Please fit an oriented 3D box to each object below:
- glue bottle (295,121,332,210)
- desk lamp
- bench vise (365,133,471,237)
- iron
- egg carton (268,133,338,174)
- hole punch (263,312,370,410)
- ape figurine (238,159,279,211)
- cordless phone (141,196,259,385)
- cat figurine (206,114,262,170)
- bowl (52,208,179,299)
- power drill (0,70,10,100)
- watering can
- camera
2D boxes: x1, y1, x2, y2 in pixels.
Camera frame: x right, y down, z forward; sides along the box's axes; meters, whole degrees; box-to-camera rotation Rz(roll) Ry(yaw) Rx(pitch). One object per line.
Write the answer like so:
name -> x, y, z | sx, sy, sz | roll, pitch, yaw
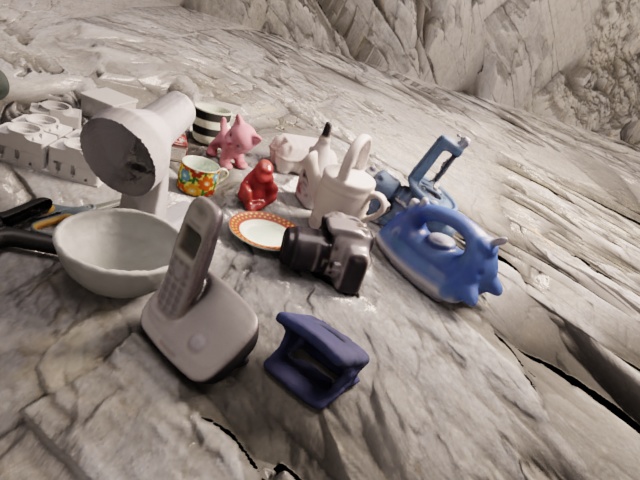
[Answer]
glue bottle -> -0.005, -0.150, 1.124 | 0.037, 0.173, 0.078 | -1, 32, -31
desk lamp -> -0.256, -0.110, 0.859 | 0.118, 0.213, 0.203 | 21, 27, 9
bench vise -> 0.193, -0.115, 1.120 | 0.207, 0.220, 0.121 | 12, 27, -9
iron -> 0.205, 0.001, 0.997 | 0.119, 0.141, 0.257 | -11, 38, -43
egg carton -> -0.038, -0.190, 1.295 | 0.151, 0.069, 0.107 | 3, 30, -25
hole punch -> 0.000, 0.129, 0.692 | 0.108, 0.091, 0.101 | 32, 30, 27
ape figurine -> -0.112, -0.106, 1.068 | 0.078, 0.092, 0.076 | 5, 29, -22
cordless phone -> -0.128, 0.055, 0.653 | 0.147, 0.185, 0.094 | 34, 32, 30
cat figurine -> -0.179, -0.213, 1.203 | 0.067, 0.118, 0.127 | -8, 36, -39
bowl -> -0.260, 0.027, 0.752 | 0.167, 0.075, 0.167 | 14, 27, -7
power drill -> -0.540, -0.166, 0.805 | 0.075, 0.208, 0.230 | 20, 27, 7
watering can -> 0.042, -0.104, 1.041 | 0.173, 0.194, 0.101 | 16, 27, -1
camera -> 0.008, 0.003, 0.923 | 0.137, 0.101, 0.143 | 11, 28, -12
